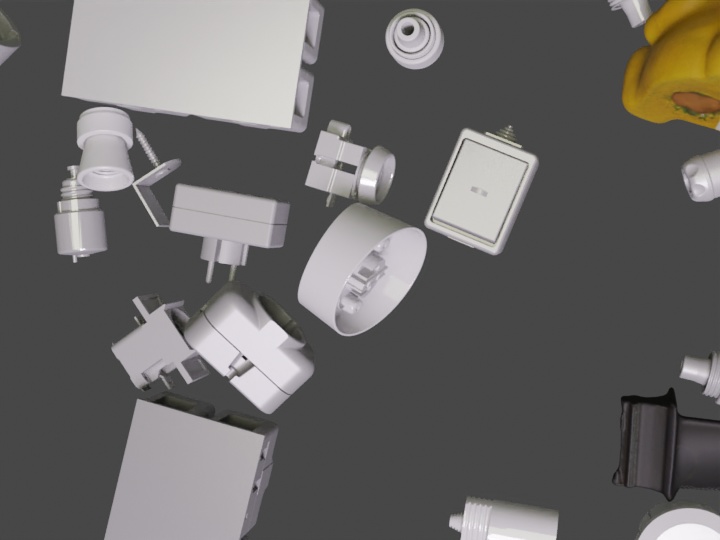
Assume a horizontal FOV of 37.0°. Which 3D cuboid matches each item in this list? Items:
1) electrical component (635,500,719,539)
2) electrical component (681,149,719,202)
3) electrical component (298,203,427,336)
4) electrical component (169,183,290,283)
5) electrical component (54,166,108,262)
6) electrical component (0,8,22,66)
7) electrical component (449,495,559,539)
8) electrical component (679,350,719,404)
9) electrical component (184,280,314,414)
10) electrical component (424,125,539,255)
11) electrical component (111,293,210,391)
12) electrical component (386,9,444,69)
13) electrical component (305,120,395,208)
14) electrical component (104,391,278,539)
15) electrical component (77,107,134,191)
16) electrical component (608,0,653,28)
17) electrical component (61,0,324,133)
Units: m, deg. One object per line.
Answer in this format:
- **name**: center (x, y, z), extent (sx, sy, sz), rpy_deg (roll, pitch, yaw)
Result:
- **electrical component**: center (0.244, 0.212, 0.802), extent (0.080, 0.051, 0.080), rpy_deg (0, 92, 10)
- **electrical component**: center (0.273, -0.074, 0.796), extent (0.061, 0.035, 0.035), rpy_deg (-18, 89, 8)
- **electrical component**: center (0.000, 0.000, 0.817), extent (0.064, 0.099, 0.099), rpy_deg (31, 97, 14)
- **electrical component**: center (-0.106, -0.025, 0.858), extent (0.083, 0.047, 0.075), rpy_deg (10, 94, 9)
- **electrical component**: center (-0.231, -0.046, 0.883), extent (0.040, 0.040, 0.078), rpy_deg (-5, 91, 10)
- **electrical component**: center (-0.336, -0.194, 0.865), extent (0.108, 0.108, 0.060), rpy_deg (46, 105, 6)
- **electrical component**: center (0.110, 0.200, 0.829), extent (0.081, 0.043, 0.043), rpy_deg (8, 93, 10)
- **electrical component**: center (0.270, 0.078, 0.797), extent (0.062, 0.043, 0.043), rpy_deg (13, 94, 11)
- **electrical component**: center (-0.083, 0.057, 0.843), extent (0.059, 0.053, 0.095), rpy_deg (-44, 103, 9)
- **electrical component**: center (0.095, -0.065, 0.814), extent (0.062, 0.061, 0.096), rpy_deg (23, 96, 8)
- **electrical component**: center (-0.163, 0.062, 0.874), extent (0.064, 0.042, 0.081), rpy_deg (-35, 85, 11)
- **electrical component**: center (0.040, -0.178, 0.819), extent (0.043, 0.062, 0.043), rpy_deg (0, 92, 10)
- **electrical component**: center (-0.006, -0.078, 0.840), extent (0.055, 0.048, 0.066), rpy_deg (18, 95, 17)
- **electrical component**: center (-0.140, 0.202, 0.865), extent (0.105, 0.060, 0.186), rpy_deg (15, 94, 9)
- **electrical component**: center (-0.206, -0.097, 0.868), extent (0.045, 0.045, 0.055), rpy_deg (-9, 70, 10)
- **electrical component**: center (0.199, -0.212, 0.800), extent (0.043, 0.043, 0.062), rpy_deg (-23, 89, 10)
- **electrical component**: center (-0.130, -0.174, 0.850), extent (0.186, 0.060, 0.105), rpy_deg (9, 93, 10)
